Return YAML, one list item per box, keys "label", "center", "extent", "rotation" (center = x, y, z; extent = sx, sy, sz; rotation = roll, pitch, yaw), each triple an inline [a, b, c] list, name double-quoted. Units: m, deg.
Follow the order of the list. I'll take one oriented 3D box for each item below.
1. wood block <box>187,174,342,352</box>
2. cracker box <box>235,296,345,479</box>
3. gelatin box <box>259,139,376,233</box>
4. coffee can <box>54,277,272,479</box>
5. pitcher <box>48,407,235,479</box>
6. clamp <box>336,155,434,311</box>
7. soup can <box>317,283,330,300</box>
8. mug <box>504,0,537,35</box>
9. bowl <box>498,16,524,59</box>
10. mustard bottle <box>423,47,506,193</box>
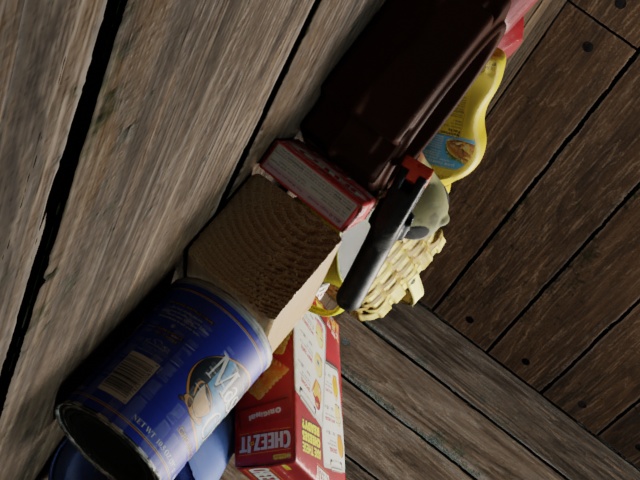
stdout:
- label: "wood block"
  center: [-0.056, 0.035, 0.922]
  extent: [0.090, 0.090, 0.206]
  rotation: [-51, 174, -19]
- label: "cracker box"
  center: [-0.031, 0.154, 1.103]
  extent: [0.164, 0.072, 0.213]
  rotation: [56, 28, -56]
- label: "gelatin box"
  center: [0.000, -0.046, 0.869]
  extent: [0.030, 0.089, 0.073]
  rotation: [-53, 174, 12]
- label: "coffee can"
  center: [-0.118, 0.112, 0.822]
  extent: [0.140, 0.103, 0.103]
  rotation: [-49, 173, -32]
- label: "pitcher"
  center: [-0.152, 0.201, 1.004]
  extent: [0.149, 0.145, 0.242]
  rotation: [-9, -172, 12]
- label: "clamp"
  center: [0.058, -0.008, 0.947]
  extent: [0.171, 0.039, 0.120]
  rotation: [104, 10, -63]
- label: "soup can"
  center: [-0.029, 0.063, 1.404]
  extent: [0.068, 0.068, 0.102]
  rotation: [-47, 171, -44]
- label: "mug"
  center: [0.169, -0.249, 0.993]
  extent: [0.081, 0.093, 0.117]
  rotation: [-48, 173, -3]
- label: "bowl"
  center: [0.180, -0.221, 1.229]
  extent: [0.162, 0.055, 0.162]
  rotation: [-38, 175, -5]
- label: "mustard bottle"
  center: [0.134, -0.122, 1.150]
  extent: [0.058, 0.096, 0.192]
  rotation: [-49, 152, -57]
